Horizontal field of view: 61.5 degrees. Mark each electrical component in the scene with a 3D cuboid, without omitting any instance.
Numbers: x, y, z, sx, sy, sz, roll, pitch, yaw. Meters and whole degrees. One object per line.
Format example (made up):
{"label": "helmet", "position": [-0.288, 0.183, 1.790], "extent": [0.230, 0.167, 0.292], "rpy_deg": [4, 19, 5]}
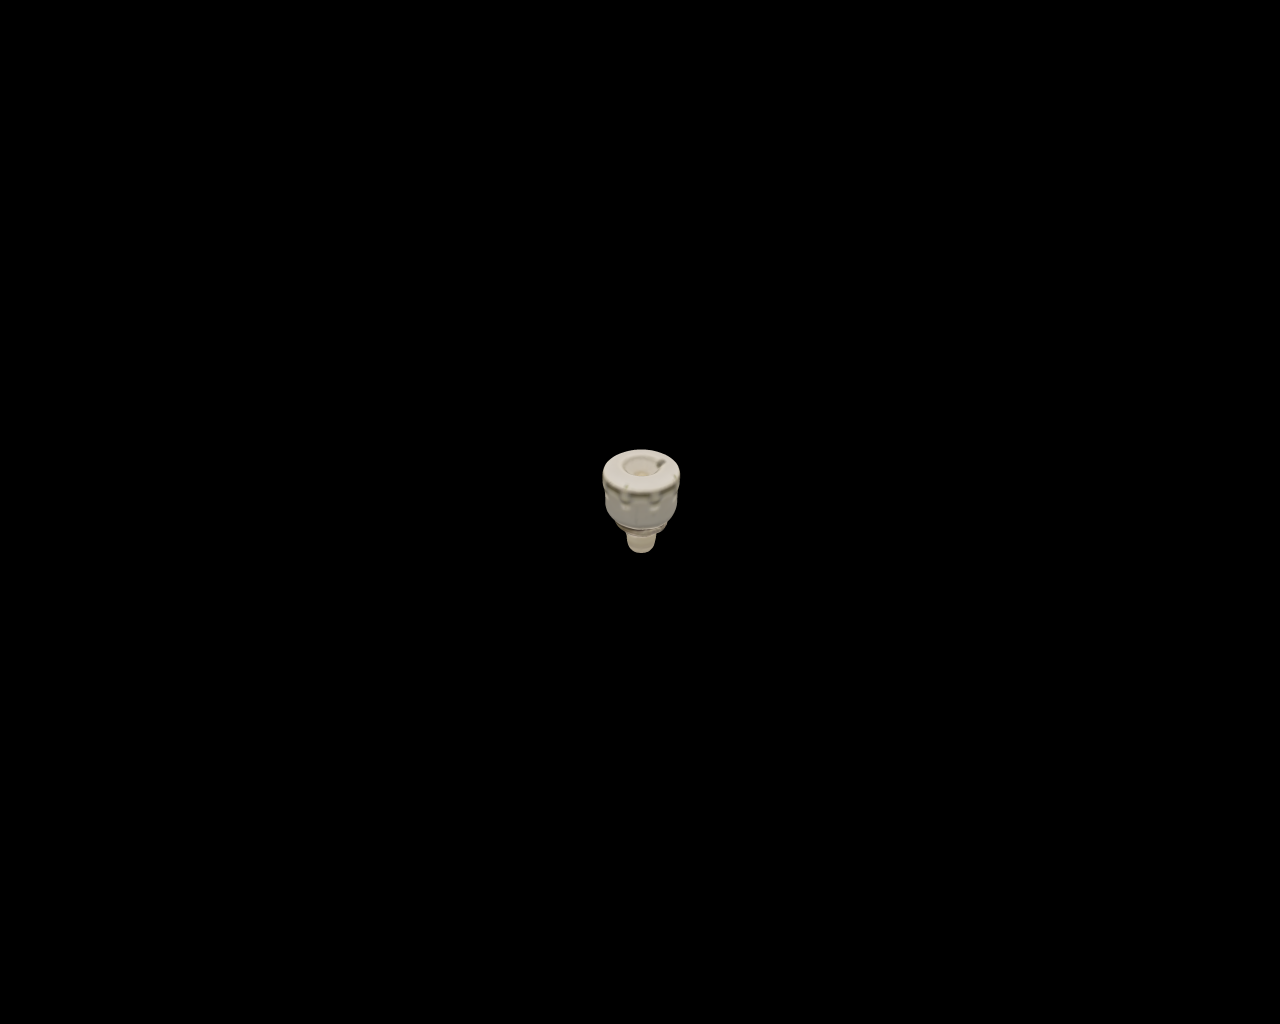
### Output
{"label": "electrical component", "position": [0.001, -0.003, 0.650], "extent": [0.048, 0.062, 0.048], "rpy_deg": [0, 34, 0]}
